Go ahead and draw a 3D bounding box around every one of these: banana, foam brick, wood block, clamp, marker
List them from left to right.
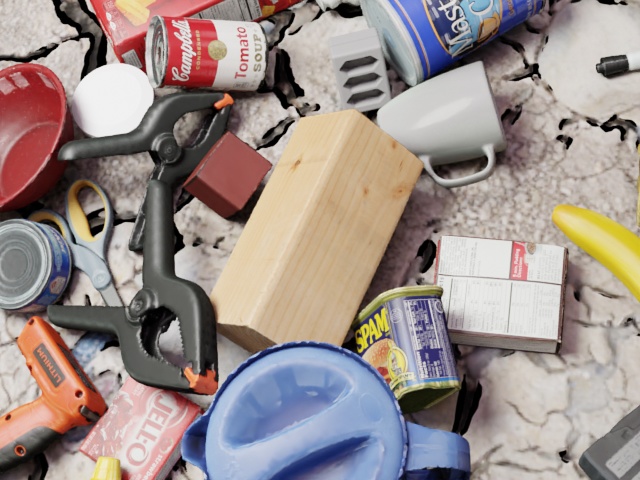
[{"bbox_3d":[-0.156,-0.087,0.989,0.171,0.120,0.039,-52,32,-16],"label":"clamp"},{"bbox_3d":[-0.139,0.050,0.900,0.210,0.036,0.164,37,95,42],"label":"clamp"},{"bbox_3d":[-0.084,-0.058,0.965,0.051,0.078,0.053,38,77,-9],"label":"foam brick"},{"bbox_3d":[-0.006,0.001,0.913,0.091,0.090,0.206,0,60,56],"label":"wood block"},{"bbox_3d":[0.269,0.043,0.894,0.069,0.037,0.198,-15,62,-20],"label":"banana"},{"bbox_3d":[0.316,-0.172,0.989,0.121,0.020,0.020,-12,67,4],"label":"marker"}]

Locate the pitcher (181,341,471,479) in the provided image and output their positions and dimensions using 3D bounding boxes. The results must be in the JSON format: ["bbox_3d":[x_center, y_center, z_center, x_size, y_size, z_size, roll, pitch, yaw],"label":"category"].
[{"bbox_3d":[0.014,0.170,0.776,0.145,0.243,0.149,-44,69,-10],"label":"pitcher"}]

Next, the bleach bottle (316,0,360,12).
[{"bbox_3d":[0.098,-0.309,1.051,0.251,0.068,0.103,-34,41,1],"label":"bleach bottle"}]

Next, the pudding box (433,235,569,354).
[{"bbox_3d":[0.153,0.046,0.916,0.113,0.039,0.090,5,70,13],"label":"pudding box"}]

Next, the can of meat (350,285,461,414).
[{"bbox_3d":[0.069,0.094,0.876,0.057,0.102,0.084,-2,68,-22],"label":"can of meat"}]

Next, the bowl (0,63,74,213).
[{"bbox_3d":[-0.289,-0.086,1.013,0.162,0.055,0.162,-14,60,25],"label":"bowl"}]

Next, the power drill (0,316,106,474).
[{"bbox_3d":[-0.298,0.153,0.934,0.187,0.057,0.184,-39,71,-5],"label":"power drill"}]

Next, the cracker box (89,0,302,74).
[{"bbox_3d":[-0.133,-0.282,1.073,0.213,0.072,0.164,-26,67,-3],"label":"cracker box"}]

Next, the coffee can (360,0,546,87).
[{"bbox_3d":[0.122,-0.222,0.993,0.140,0.103,0.103,-31,67,-5],"label":"coffee can"}]

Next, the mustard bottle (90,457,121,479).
[{"bbox_3d":[-0.184,0.272,0.857,0.096,0.058,0.191,2,75,15],"label":"mustard bottle"}]

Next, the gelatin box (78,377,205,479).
[{"bbox_3d":[-0.152,0.165,0.919,0.073,0.030,0.089,30,76,18],"label":"gelatin box"}]

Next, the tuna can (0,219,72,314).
[{"bbox_3d":[-0.274,0.024,0.981,0.086,0.033,0.086,-3,81,18],"label":"tuna can"}]

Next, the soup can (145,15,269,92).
[{"bbox_3d":[-0.107,-0.175,1.008,0.102,0.069,0.068,-1,65,-24],"label":"soup can"}]

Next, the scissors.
[{"bbox_3d":[-0.222,0.036,0.990,0.096,0.016,0.202,-15,67,4],"label":"scissors"}]
